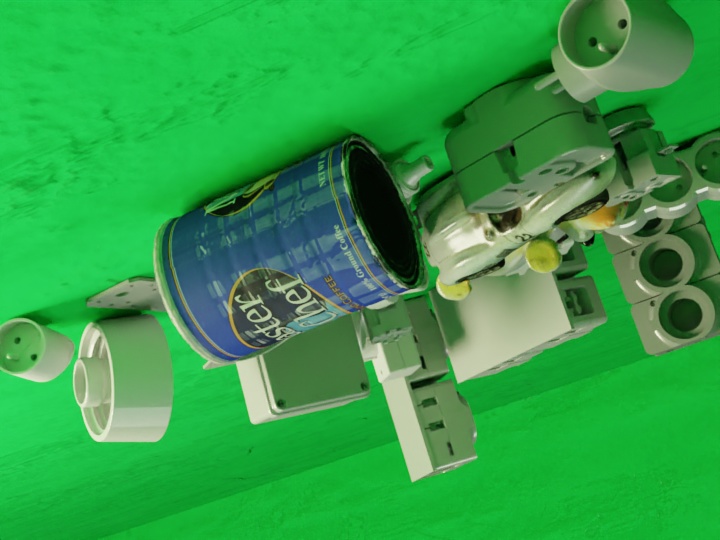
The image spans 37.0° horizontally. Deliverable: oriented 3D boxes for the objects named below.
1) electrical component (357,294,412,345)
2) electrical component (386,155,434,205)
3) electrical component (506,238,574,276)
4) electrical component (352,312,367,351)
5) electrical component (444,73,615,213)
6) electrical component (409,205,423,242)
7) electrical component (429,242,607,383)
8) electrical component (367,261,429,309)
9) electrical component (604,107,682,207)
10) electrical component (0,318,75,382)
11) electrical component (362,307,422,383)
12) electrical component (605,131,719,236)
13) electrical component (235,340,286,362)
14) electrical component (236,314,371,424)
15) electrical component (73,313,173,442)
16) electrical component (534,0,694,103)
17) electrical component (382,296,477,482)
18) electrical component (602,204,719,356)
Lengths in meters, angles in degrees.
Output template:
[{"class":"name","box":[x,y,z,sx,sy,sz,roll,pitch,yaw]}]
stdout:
[{"class":"electrical component","box":[0.022,0.036,1.027,0.042,0.063,0.081,-16,166,-6]},{"class":"electrical component","box":[0.023,-0.058,0.724,0.061,0.035,0.035,-31,161,34]},{"class":"electrical component","box":[0.160,-0.028,0.990,0.064,0.042,0.081,-17,167,-5]},{"class":"electrical component","box":[-0.028,0.059,1.087,0.065,0.044,0.044,0,168,9]},{"class":"electrical component","box":[0.103,-0.081,0.675,0.054,0.059,0.095,-2,160,-47]},{"class":"electrical component","box":[0.010,-0.031,0.801,0.081,0.042,0.064,-25,168,31]},{"class":"electrical component","box":[0.161,0.036,1.107,0.060,0.105,0.186,-8,163,-34]},{"class":"electrical component","box":[0.027,0.007,0.958,0.055,0.045,0.045,-25,164,29]},{"class":"electrical component","box":[0.197,-0.085,0.783,0.048,0.055,0.066,-3,160,-46]},{"class":"electrical component","box":[-0.255,0.066,0.852,0.043,0.043,0.081,-18,167,2]},{"class":"electrical component","box":[0.013,0.075,1.125,0.076,0.083,0.047,-13,166,-15]},{"class":"electrical component","box":[0.269,-0.070,0.933,0.138,0.052,0.074,-21,166,14]},{"class":"electrical component","box":[-0.092,0.030,0.901,0.099,0.064,0.099,-28,155,-14]},{"class":"electrical component","box":[-0.058,0.079,1.008,0.109,0.108,0.056,-8,166,-33]},{"class":"electrical component","box":[-0.203,0.091,0.891,0.060,0.108,0.108,-1,160,-31]},{"class":"electrical component","box":[0.134,-0.119,0.599,0.079,0.043,0.077,-28,162,37]},{"class":"electrical component","box":[0.070,0.133,1.206,0.060,0.186,0.105,-14,166,-14]},{"class":"electrical component","box":[0.291,-0.004,1.014,0.089,0.150,0.062,-22,167,20]}]
